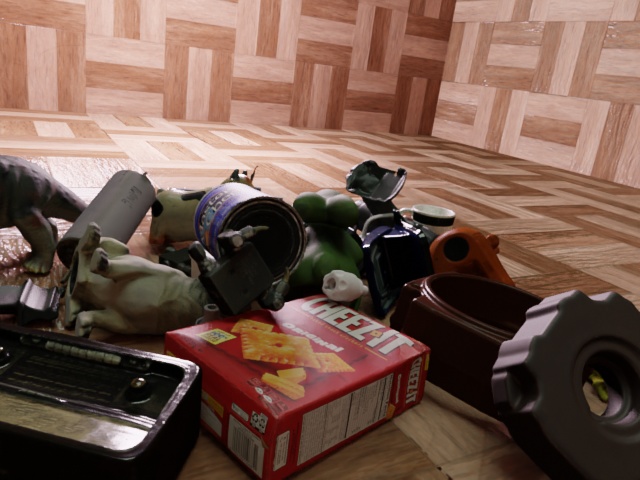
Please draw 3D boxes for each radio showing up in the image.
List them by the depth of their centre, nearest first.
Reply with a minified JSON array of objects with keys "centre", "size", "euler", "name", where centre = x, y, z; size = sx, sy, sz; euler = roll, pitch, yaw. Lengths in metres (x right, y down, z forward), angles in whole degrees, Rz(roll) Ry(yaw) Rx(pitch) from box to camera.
[{"centre":[-0.214,0.134,0.423],"size":[0.230,0.073,0.131],"euler":[11,18,9],"name":"radio"}]

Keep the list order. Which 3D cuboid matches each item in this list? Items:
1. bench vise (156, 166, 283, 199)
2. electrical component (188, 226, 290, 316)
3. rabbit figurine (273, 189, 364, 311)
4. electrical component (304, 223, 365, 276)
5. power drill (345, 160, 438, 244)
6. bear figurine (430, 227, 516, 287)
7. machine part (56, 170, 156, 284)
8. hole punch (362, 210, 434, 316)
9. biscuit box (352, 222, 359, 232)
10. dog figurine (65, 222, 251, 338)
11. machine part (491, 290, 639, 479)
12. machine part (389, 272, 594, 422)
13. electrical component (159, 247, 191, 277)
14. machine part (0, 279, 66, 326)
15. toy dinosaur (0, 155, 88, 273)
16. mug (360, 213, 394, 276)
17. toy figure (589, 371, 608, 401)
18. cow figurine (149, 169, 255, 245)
[{"centre":[-0.182,-0.069,1.004],"size":[0.240,0.128,0.224],"euler":[7,15,-18],"name":"bench vise"},{"centre":[-0.076,0.032,0.544],"size":[0.078,0.102,0.045],"euler":[-36,19,-36],"name":"electrical component"},{"centre":[-0.001,-0.002,0.714],"size":[0.121,0.159,0.170],"euler":[3,58,4],"name":"rabbit figurine"},{"centre":[0.026,0.012,0.809],"size":[0.119,0.075,0.048],"euler":[50,-9,-34],"name":"electrical component"},{"centre":[0.141,-0.047,0.973],"size":[0.232,0.086,0.207],"euler":[24,-15,34],"name":"power drill"},{"centre":[0.233,0.054,0.838],"size":[0.120,0.132,0.195],"euler":[-22,-23,16],"name":"bear figurine"},{"centre":[-0.308,-0.028,0.789],"size":[0.079,0.079,0.243],"euler":[9,41,6],"name":"machine part"},{"centre":[0.105,0.039,0.775],"size":[0.092,0.142,0.116],"euler":[-18,12,-3],"name":"hole punch"},{"centre":[-0.019,-0.005,0.958],"size":[0.063,0.059,0.202],"euler":[22,23,39],"name":"biscuit box"},{"centre":[-0.196,0.061,0.655],"size":[0.190,0.121,0.173],"euler":[12,17,-35],"name":"dog figurine"},{"centre":[0.243,0.131,0.469],"size":[0.179,0.179,0.056],"euler":[4,-21,-12],"name":"machine part"},{"centre":[0.198,0.110,0.615],"size":[0.201,0.087,0.201],"euler":[25,21,36],"name":"machine part"},{"centre":[-0.215,0.032,0.826],"size":[0.094,0.021,0.063],"euler":[19,21,30],"name":"electrical component"},{"centre":[-0.372,0.072,0.617],"size":[0.139,0.039,0.084],"euler":[3,24,-19],"name":"machine part"},{"centre":[-0.434,-0.047,0.710],"size":[0.131,0.192,0.405],"euler":[17,21,23],"name":"toy dinosaur"},{"centre":[0.095,0.013,0.889],"size":[0.107,0.109,0.081],"euler":[-9,24,-4],"name":"mug"},{"centre":[0.355,0.130,0.659],"size":[0.089,0.082,0.180],"euler":[1,16,-12],"name":"toy figure"},{"centre":[-0.181,-0.051,0.879],"size":[0.195,0.127,0.085],"euler":[0,5,10],"name":"cow figurine"}]
